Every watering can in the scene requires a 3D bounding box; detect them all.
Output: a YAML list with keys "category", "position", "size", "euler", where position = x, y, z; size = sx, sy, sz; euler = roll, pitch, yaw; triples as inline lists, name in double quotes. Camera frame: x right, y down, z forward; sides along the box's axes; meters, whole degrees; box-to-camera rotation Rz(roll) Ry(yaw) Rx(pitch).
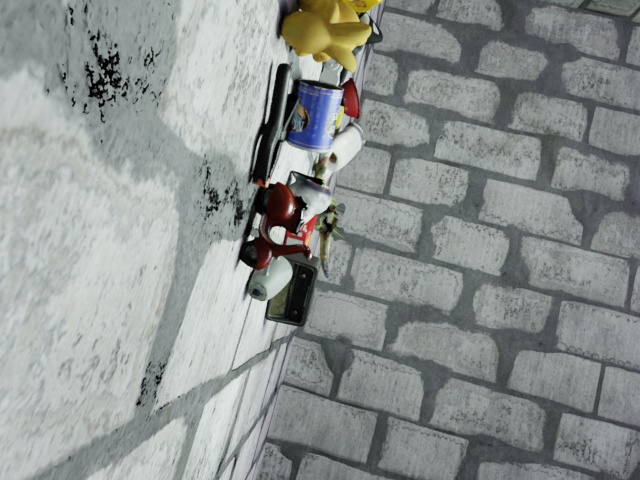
- category: "watering can"
  position: [0.063, -0.315, 1.970]
  size: [0.227, 0.104, 0.341]
  euler: [-44, 170, -24]

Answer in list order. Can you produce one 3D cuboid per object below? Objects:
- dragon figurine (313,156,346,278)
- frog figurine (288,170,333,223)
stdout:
- category: "dragon figurine"
  position: [0.006, -0.093, 1.848]
  size: [0.246, 0.122, 0.404]
  euler: [-116, -152, -67]
- category: "frog figurine"
  position: [-0.043, -0.089, 1.371]
  size: [0.137, 0.124, 0.157]
  euler: [1, 117, -52]
